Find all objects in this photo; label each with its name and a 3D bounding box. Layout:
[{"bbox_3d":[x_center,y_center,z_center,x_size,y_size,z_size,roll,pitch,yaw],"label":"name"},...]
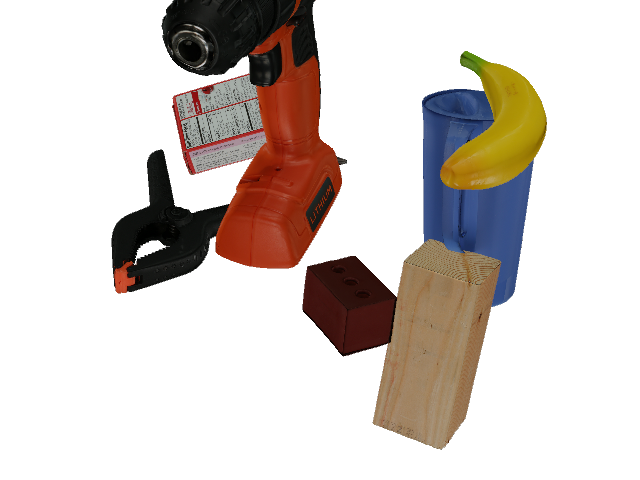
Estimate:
[{"bbox_3d":[-0.071,-0.096,0.862,0.089,0.073,0.030,-17,-43,-1],"label":"gelatin box"},{"bbox_3d":[-0.149,-0.020,1.057,0.165,0.036,0.209,23,40,21],"label":"clamp"},{"bbox_3d":[0.175,-0.045,1.228,0.149,0.243,0.145,-9,24,-21],"label":"pitcher"},{"bbox_3d":[0.131,0.116,1.208,0.090,0.206,0.090,18,23,20],"label":"wood block"},{"bbox_3d":[0.126,-0.080,0.757,0.069,0.037,0.197,8,32,6],"label":"banana"},{"bbox_3d":[0.025,0.057,0.956,0.052,0.051,0.078,-13,35,-26],"label":"foam brick"},{"bbox_3d":[-0.029,-0.080,0.575,0.057,0.188,0.184,12,38,15],"label":"power drill"}]
